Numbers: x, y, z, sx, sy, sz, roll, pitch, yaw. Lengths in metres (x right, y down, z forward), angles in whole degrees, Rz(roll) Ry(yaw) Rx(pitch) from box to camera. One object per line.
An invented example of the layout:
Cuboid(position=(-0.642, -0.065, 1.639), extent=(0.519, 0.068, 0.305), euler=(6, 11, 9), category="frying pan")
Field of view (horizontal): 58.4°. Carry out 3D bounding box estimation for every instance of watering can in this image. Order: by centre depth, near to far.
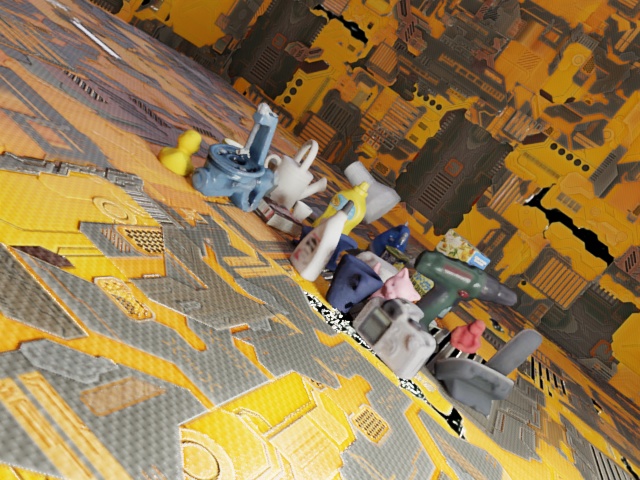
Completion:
Cuboid(position=(-0.062, -0.177, 1.510), extent=(0.174, 0.194, 0.100), euler=(25, 16, -45), category="watering can")

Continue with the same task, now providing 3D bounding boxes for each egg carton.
Cuboid(position=(0.145, 0.091, 1.377), extent=(0.151, 0.069, 0.107), euler=(30, 13, -30), category="egg carton")

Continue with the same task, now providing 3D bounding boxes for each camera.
Cuboid(position=(0.156, 0.167, 1.025), extent=(0.137, 0.100, 0.142), euler=(23, 18, -49), category="camera")

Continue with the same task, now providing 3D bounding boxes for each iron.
Cuboid(position=(0.230, 0.015, 1.748), extent=(0.118, 0.141, 0.258), euler=(36, 11, -2), category="iron")

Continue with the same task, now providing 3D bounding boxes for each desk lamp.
Cuboid(position=(0.095, -0.104, 1.639), extent=(0.203, 0.213, 0.118), euler=(39, 12, 13), category="desk lamp")

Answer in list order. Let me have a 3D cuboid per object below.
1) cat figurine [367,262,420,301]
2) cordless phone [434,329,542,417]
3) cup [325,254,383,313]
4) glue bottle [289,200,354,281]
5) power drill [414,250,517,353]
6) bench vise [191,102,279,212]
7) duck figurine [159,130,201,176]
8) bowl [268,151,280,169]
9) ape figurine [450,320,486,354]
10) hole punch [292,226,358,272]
Cuboid(position=(0.145, 0.101, 1.216), extent=(0.067, 0.117, 0.127), euler=(23, 18, -49), category="cat figurine")
Cuboid(position=(0.319, 0.224, 1.075), extent=(0.148, 0.185, 0.094), euler=(29, 13, -33), category="cordless phone")
Cuboid(position=(0.055, 0.091, 1.046), extent=(0.092, 0.095, 0.117), euler=(35, 11, -8), category="cup")
Cuboid(position=(0.011, -0.007, 1.104), extent=(0.037, 0.173, 0.078), euler=(27, 15, -42), category="glue bottle")
Cuboid(position=(0.280, 0.136, 1.247), extent=(0.230, 0.208, 0.075), euler=(36, 11, -5), category="power drill")
Cuboid(position=(-0.147, -0.176, 1.187), extent=(0.121, 0.219, 0.208), euler=(39, 12, 12), category="bench vise")
Cuboid(position=(-0.278, -0.185, 1.172), extent=(0.078, 0.086, 0.104), euler=(34, 12, -13), category="duck figurine")
Cuboid(position=(-0.129, -0.194, 1.679), extent=(0.167, 0.074, 0.167), euler=(35, 11, -8), category="bowl")
Cuboid(position=(0.374, 0.236, 1.427), extent=(0.077, 0.092, 0.076), euler=(41, 12, 21), category="ape figurine")
Cuboid(position=(0.012, 0.005, 1.267), extent=(0.109, 0.091, 0.100), euler=(25, 17, -46), category="hole punch")
